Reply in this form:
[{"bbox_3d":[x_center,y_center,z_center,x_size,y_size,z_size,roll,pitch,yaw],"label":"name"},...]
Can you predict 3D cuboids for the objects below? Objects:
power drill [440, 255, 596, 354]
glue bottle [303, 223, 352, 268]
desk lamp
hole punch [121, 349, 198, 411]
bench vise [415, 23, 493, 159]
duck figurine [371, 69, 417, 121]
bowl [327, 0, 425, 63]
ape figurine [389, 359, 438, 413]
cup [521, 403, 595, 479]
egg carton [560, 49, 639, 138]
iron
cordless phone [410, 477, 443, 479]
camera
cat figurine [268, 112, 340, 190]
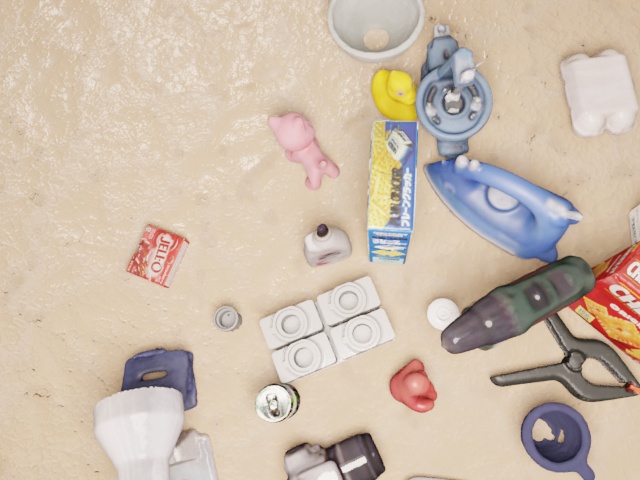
[{"bbox_3d":[0.263,0.104,0.808,0.229,0.208,0.075,-29,75,-2],"label":"power drill"},{"bbox_3d":[0.008,0.003,0.874,0.078,0.173,0.037,-20,75,0],"label":"glue bottle"},{"bbox_3d":[-0.221,0.311,0.798,0.118,0.213,0.203,-17,75,1],"label":"desk lamp"},{"bbox_3d":[-0.253,0.220,0.886,0.108,0.091,0.101,-10,75,3],"label":"hole punch"},{"bbox_3d":[0.195,-0.254,0.896,0.121,0.220,0.207,-24,75,-1],"label":"bench vise"},{"bbox_3d":[0.131,-0.257,0.972,0.077,0.086,0.104,-39,76,-5],"label":"duck figurine"},{"bbox_3d":[0.098,-0.377,1.010,0.167,0.075,0.167,-1,76,5],"label":"bowl"},{"bbox_3d":[0.142,0.217,0.852,0.076,0.092,0.078,6,77,7],"label":"ape figurine"},{"bbox_3d":[0.334,0.288,0.816,0.092,0.095,0.117,-39,76,-5],"label":"cup"},{"bbox_3d":[0.460,-0.242,0.948,0.107,0.069,0.150,-8,76,3],"label":"egg carton"},{"bbox_3d":[0.277,-0.073,0.885,0.258,0.141,0.119,31,81,12],"label":"iron"},{"bbox_3d":[0.182,0.381,0.759,0.147,0.185,0.094,4,76,6],"label":"cordless phone"},{"bbox_3d":[0.029,0.350,0.824,0.137,0.101,0.143,-25,75,-1],"label":"camera"},{"bbox_3d":[-0.027,-0.157,0.945,0.067,0.118,0.127,-37,76,-4],"label":"cat figurine"}]
